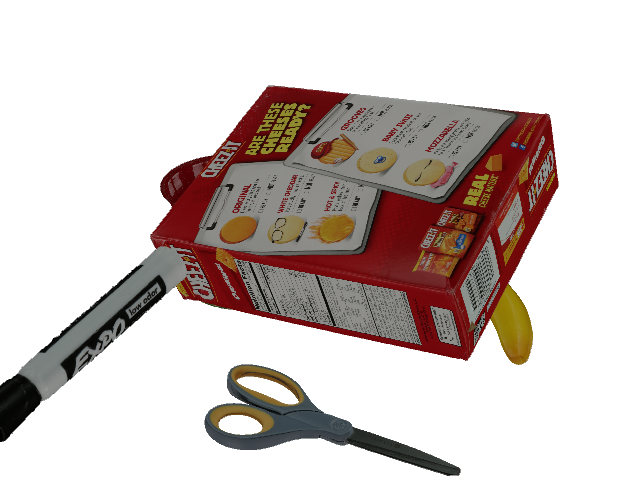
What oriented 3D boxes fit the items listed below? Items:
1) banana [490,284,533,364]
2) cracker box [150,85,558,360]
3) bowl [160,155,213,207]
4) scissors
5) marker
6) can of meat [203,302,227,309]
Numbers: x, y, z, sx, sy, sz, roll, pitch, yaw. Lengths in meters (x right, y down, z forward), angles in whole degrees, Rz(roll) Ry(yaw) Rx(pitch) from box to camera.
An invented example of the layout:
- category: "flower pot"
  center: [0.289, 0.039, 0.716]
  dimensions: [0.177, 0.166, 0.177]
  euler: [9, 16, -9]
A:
- category: "banana"
  center: [0.170, 0.064, 1.118]
  dimensions: [0.069, 0.037, 0.198]
  euler: [-36, 39, -13]
- category: "cracker box"
  center: [0.025, -0.019, 0.693]
  dimensions: [0.214, 0.072, 0.164]
  euler: [9, 48, 30]
- category: "bowl"
  center: [-0.117, -0.049, 1.326]
  dimensions: [0.162, 0.055, 0.162]
  euler: [0, 30, 0]
- category: "scissors"
  center: [-0.003, 0.151, 0.809]
  dimensions: [0.202, 0.016, 0.096]
  euler: [26, 40, 31]
- category: "marker"
  center: [-0.102, 0.043, 0.459]
  dimensions: [0.020, 0.020, 0.121]
  euler: [0, 33, 42]
- category: "can of meat"
  center: [-0.079, 0.003, 0.985]
  dimensions: [0.057, 0.084, 0.102]
  euler: [9, 30, 17]
